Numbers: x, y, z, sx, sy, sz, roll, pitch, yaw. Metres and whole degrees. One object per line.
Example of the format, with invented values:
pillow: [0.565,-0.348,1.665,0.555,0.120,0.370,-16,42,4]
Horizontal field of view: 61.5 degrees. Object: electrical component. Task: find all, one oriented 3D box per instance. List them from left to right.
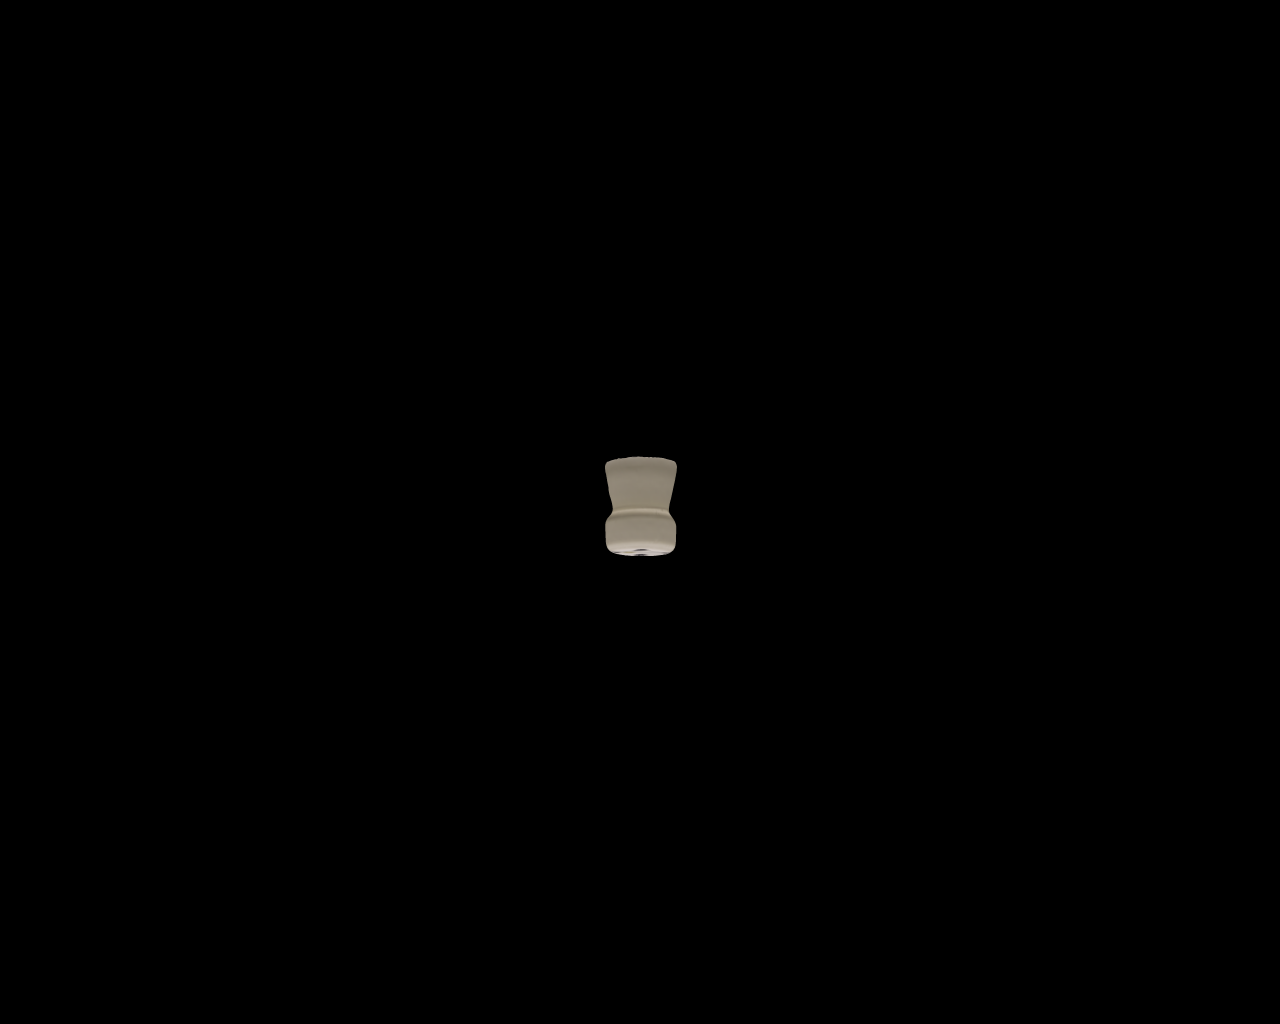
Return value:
electrical component: [0.001,-0.003,0.650,0.045,0.055,0.045,0,-9,0]
